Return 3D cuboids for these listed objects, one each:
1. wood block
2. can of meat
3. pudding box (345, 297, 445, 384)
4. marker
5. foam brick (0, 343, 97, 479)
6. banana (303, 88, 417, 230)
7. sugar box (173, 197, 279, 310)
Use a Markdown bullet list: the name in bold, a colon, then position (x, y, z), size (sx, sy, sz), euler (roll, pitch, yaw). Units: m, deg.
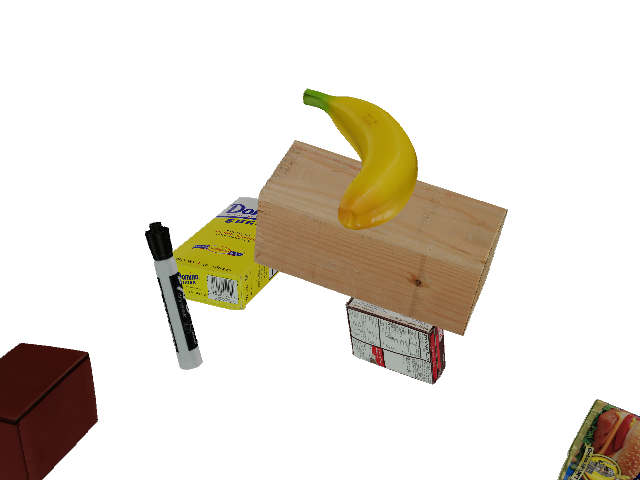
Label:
- **wood block**: position (0.052, -0.003, 0.973), size (0.206, 0.091, 0.090), euler (19, 46, 11)
- **can of meat**: position (0.226, 0.173, 0.786), size (0.084, 0.057, 0.101), euler (22, 40, 22)
- **pudding box**: position (0.088, 0.111, 1.244), size (0.114, 0.090, 0.039), euler (16, 46, 25)
- **marker**: position (-0.116, 0.044, 0.841), size (0.020, 0.121, 0.020), euler (-11, 16, 3)
- **foam brick**: position (-0.181, 0.106, 0.655), size (0.053, 0.051, 0.078), euler (7, 28, 21)
- **banana**: position (0.033, -0.055, 0.729), size (0.069, 0.037, 0.198), euler (-3, 29, -7)
- **sugar box**: position (-0.084, 0.009, 1.133), size (0.093, 0.048, 0.176), euler (11, 31, 20)
